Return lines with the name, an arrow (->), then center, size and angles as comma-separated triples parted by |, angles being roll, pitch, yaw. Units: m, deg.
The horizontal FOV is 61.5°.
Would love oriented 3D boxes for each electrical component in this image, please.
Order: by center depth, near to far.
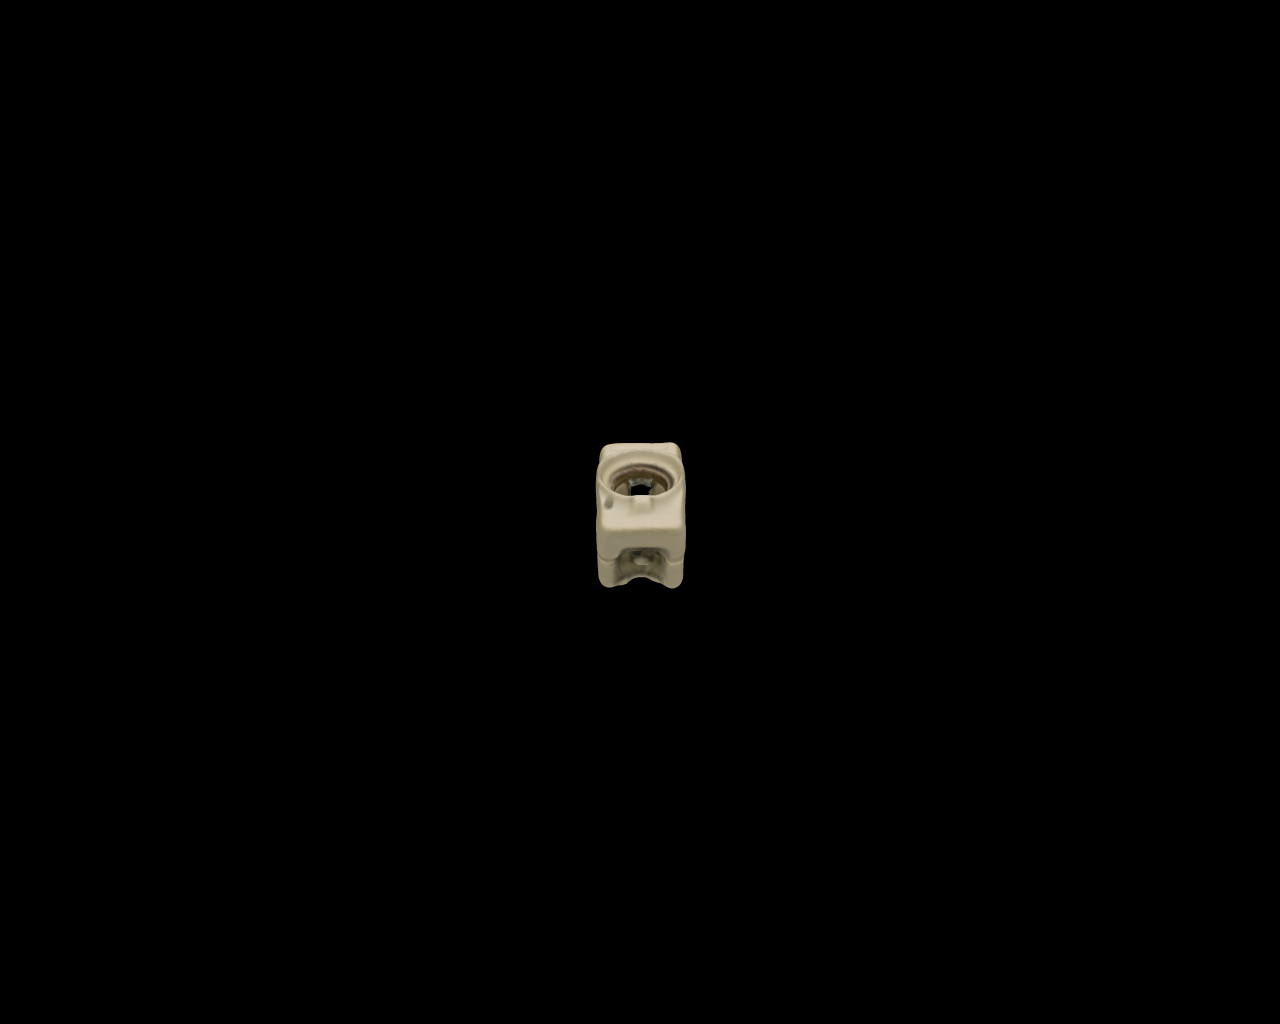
electrical component -> 0.001, -0.003, 0.650 | 0.050, 0.055, 0.090 | 0, 37, 0
